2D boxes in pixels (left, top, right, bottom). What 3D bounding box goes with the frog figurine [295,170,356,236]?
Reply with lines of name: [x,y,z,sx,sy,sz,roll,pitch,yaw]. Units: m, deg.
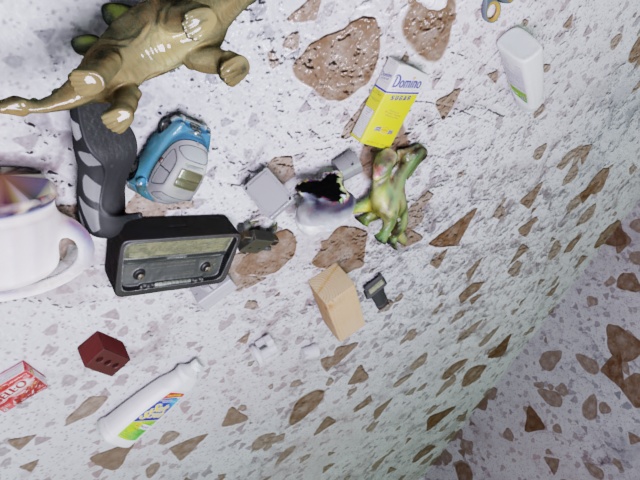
frog figurine: [0.003,-0.054,1.074,0.123,0.155,0.140,33,52,15]

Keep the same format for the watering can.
watering can: [-0.500,0.008,0.718,0.349,0.219,0.106,-7,39,-33]

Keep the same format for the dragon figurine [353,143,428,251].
dragon figurine: [0.193,-0.111,1.226,0.123,0.241,0.408,37,10,25]
